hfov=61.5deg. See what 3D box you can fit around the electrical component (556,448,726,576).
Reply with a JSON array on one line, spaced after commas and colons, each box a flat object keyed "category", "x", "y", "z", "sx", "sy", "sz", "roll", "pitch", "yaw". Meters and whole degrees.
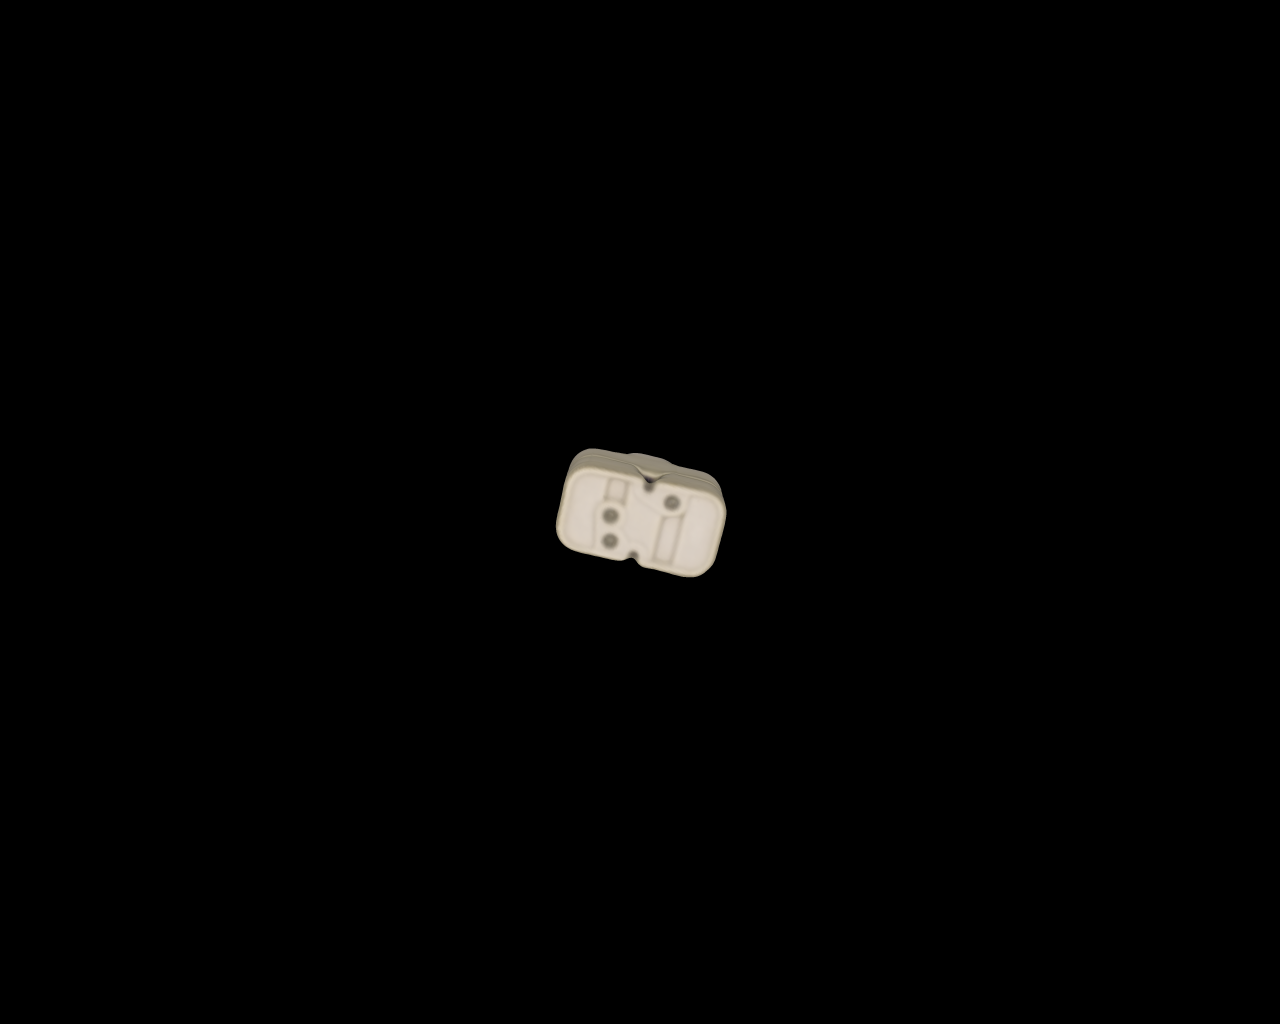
[{"category": "electrical component", "x": 0.001, "y": -0.003, "z": 0.650, "sx": 0.095, "sy": 0.053, "sz": 0.059, "roll": 13, "pitch": 16, "yaw": -4}]
